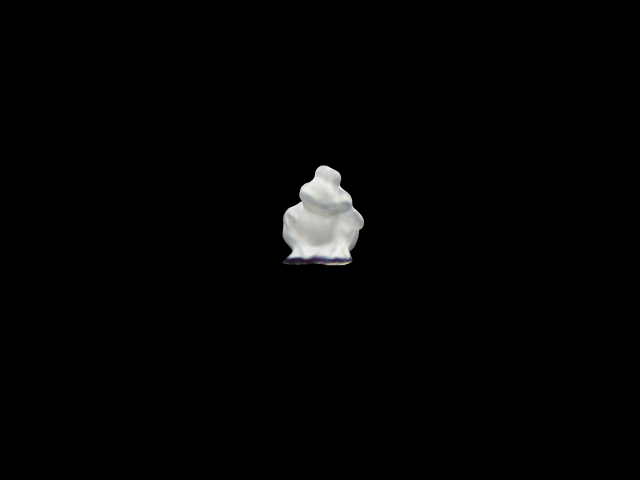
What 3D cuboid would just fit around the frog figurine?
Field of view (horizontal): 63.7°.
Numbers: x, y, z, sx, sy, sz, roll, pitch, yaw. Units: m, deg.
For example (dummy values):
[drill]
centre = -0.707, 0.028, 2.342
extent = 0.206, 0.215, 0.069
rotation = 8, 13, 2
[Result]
[frog figurine]
centre = 0.003, -0.043, 0.850
extent = 0.137, 0.159, 0.123
rotation = 4, 7, 32
